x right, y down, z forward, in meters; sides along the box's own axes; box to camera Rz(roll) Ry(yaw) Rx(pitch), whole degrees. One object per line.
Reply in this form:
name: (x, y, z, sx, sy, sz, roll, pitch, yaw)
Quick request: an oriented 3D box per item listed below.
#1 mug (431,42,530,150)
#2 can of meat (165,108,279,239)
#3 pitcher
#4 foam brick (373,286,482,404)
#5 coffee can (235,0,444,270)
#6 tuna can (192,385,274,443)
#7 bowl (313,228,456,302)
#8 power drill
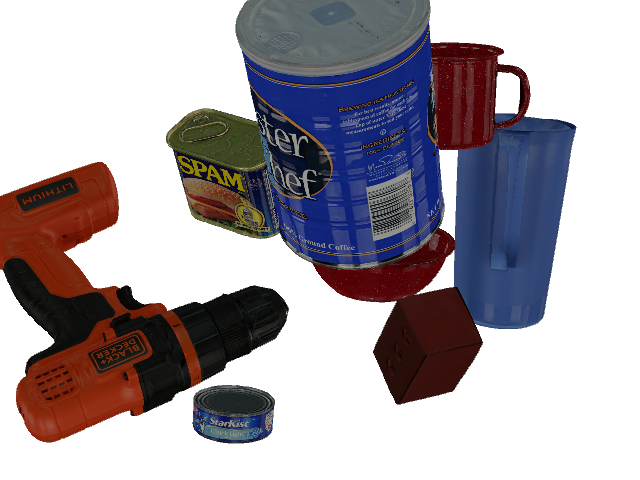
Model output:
mug: (0.125, -0.126, 0.935, 0.117, 0.081, 0.093, 3, 18, 12)
can of meat: (-0.074, -0.055, 0.906, 0.102, 0.084, 0.057, 19, 50, 28)
pitcher: (0.215, -0.023, 1.235, 0.149, 0.243, 0.145, -6, 17, -32)
foam brick: (0.081, 0.081, 0.818, 0.051, 0.053, 0.078, -9, -35, -21)
coffee can: (0.015, -0.069, 0.602, 0.103, 0.140, 0.103, -6, 42, 5)
tuna can: (-0.091, 0.182, 1.121, 0.086, 0.034, 0.086, 4, 12, -1)
bowl: (0.058, 0.022, 1.103, 0.162, 0.055, 0.162, 2, 18, -1)
power drill: (-0.138, 0.030, 0.723, 0.184, 0.057, 0.188, -22, 52, -22)
